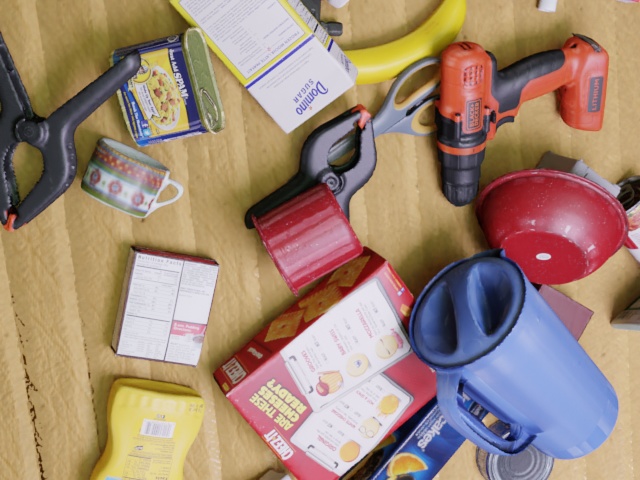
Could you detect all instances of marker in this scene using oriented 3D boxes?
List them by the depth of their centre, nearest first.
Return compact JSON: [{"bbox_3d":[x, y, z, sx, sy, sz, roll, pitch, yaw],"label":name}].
[{"bbox_3d":[0.254,-0.306,1.141,0.020,0.020,0.121,8,98,-17],"label":"marker"}]

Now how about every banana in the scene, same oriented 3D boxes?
[{"bbox_3d":[0.080,-0.204,1.105,0.197,0.037,0.069,-32,88,-9],"label":"banana"}]

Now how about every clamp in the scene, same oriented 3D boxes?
[{"bbox_3d":[-0.277,-0.113,1.009,0.164,0.036,0.210,25,105,3],"label":"clamp"},{"bbox_3d":[0.014,-0.055,1.100,0.120,0.039,0.172,30,107,-26],"label":"clamp"}]

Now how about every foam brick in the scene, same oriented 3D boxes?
[{"bbox_3d":[0.254,0.080,1.192,0.078,0.053,0.051,29,92,-17],"label":"foam brick"}]

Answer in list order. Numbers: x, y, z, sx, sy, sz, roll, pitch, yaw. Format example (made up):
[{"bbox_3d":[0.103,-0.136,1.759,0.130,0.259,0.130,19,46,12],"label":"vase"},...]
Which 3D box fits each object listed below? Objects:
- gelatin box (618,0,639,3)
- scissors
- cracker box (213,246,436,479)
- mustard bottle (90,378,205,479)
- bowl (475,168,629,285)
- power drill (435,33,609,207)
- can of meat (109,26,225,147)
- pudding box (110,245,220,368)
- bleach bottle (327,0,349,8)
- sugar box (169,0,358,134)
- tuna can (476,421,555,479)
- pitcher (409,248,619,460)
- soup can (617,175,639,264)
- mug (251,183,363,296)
[{"bbox_3d":[0.309,-0.301,1.152,0.089,0.030,0.073,7,99,-17],"label":"gelatin box"},{"bbox_3d":[0.065,-0.108,1.123,0.202,0.016,0.096,-45,129,11],"label":"scissors"},{"bbox_3d":[0.021,0.137,1.124,0.213,0.072,0.164,-39,114,-5],"label":"cracker box"},{"bbox_3d":[-0.185,0.242,1.098,0.096,0.058,0.192,12,96,-22],"label":"mustard bottle"},{"bbox_3d":[0.238,-0.001,1.117,0.162,0.162,0.055,33,53,-18],"label":"bowl"},{"bbox_3d":[0.209,-0.133,1.126,0.187,0.057,0.184,-16,127,-18],"label":"power drill"},{"bbox_3d":[-0.147,-0.145,1.025,0.084,0.057,0.102,-10,103,15],"label":"can of meat"},{"bbox_3d":[-0.157,0.068,1.085,0.090,0.039,0.113,11,95,-17],"label":"pudding box"},{"bbox_3d":[-0.059,-0.332,1.019,0.250,0.068,0.102,30,72,-13],"label":"bleach bottle"},{"bbox_3d":[-0.053,-0.199,1.045,0.093,0.048,0.176,-33,112,25],"label":"sugar box"},{"bbox_3d":[0.225,0.249,1.225,0.086,0.034,0.086,-3,101,-14],"label":"tuna can"},{"bbox_3d":[0.206,0.139,1.101,0.149,0.145,0.242,-41,125,9],"label":"pitcher"},{"bbox_3d":[0.369,-0.014,1.199,0.068,0.068,0.102,-46,109,-4],"label":"soup can"},{"bbox_3d":[-0.007,0.001,1.061,0.081,0.093,0.117,-29,148,2],"label":"mug"}]
